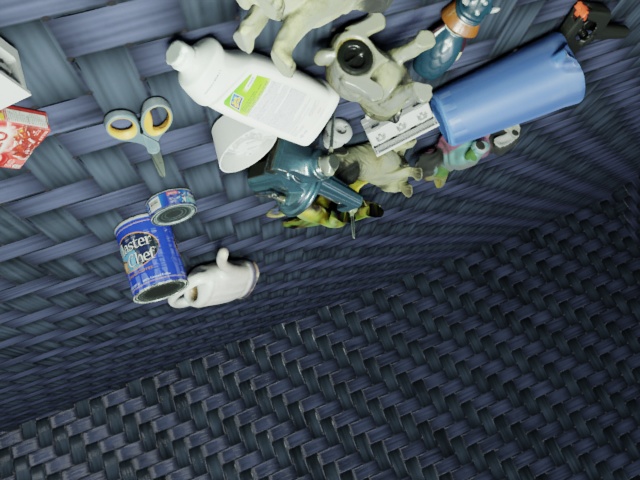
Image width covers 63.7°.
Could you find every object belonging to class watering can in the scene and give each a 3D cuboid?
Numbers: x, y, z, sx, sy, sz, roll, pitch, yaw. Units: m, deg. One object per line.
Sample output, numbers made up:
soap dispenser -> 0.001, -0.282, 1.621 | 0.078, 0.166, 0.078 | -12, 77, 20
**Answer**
watering can -> -0.250, 0.096, 1.317 | 0.225, 0.105, 0.342 | -8, 159, -45

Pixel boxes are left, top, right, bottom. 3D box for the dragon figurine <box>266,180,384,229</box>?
dragon figurine -> 0.004, -0.060, 1.189 | 0.412, 0.123, 0.239 | -10, 167, -36
